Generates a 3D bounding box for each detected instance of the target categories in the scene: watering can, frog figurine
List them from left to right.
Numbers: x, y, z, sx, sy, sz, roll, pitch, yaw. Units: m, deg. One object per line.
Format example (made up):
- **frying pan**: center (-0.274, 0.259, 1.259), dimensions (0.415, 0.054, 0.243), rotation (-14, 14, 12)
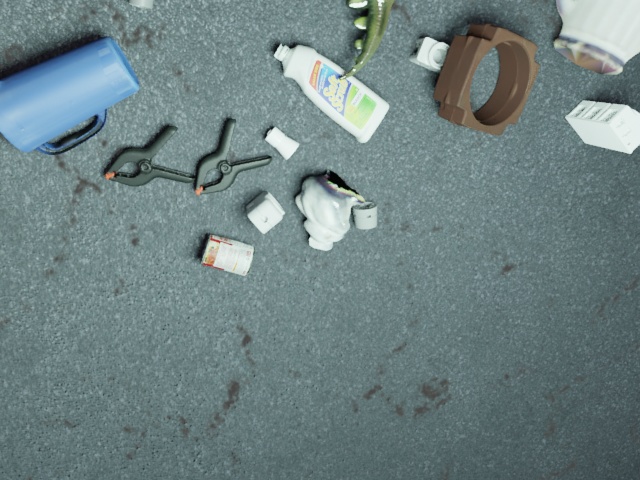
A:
- **frog figurine**: center (0.003, -0.055, 1.093), dimensions (0.138, 0.123, 0.157), rotation (36, 109, 15)
- **watering can**: center (0.647, -0.449, 1.073), dimensions (0.349, 0.105, 0.222), rotation (29, 105, 11)
